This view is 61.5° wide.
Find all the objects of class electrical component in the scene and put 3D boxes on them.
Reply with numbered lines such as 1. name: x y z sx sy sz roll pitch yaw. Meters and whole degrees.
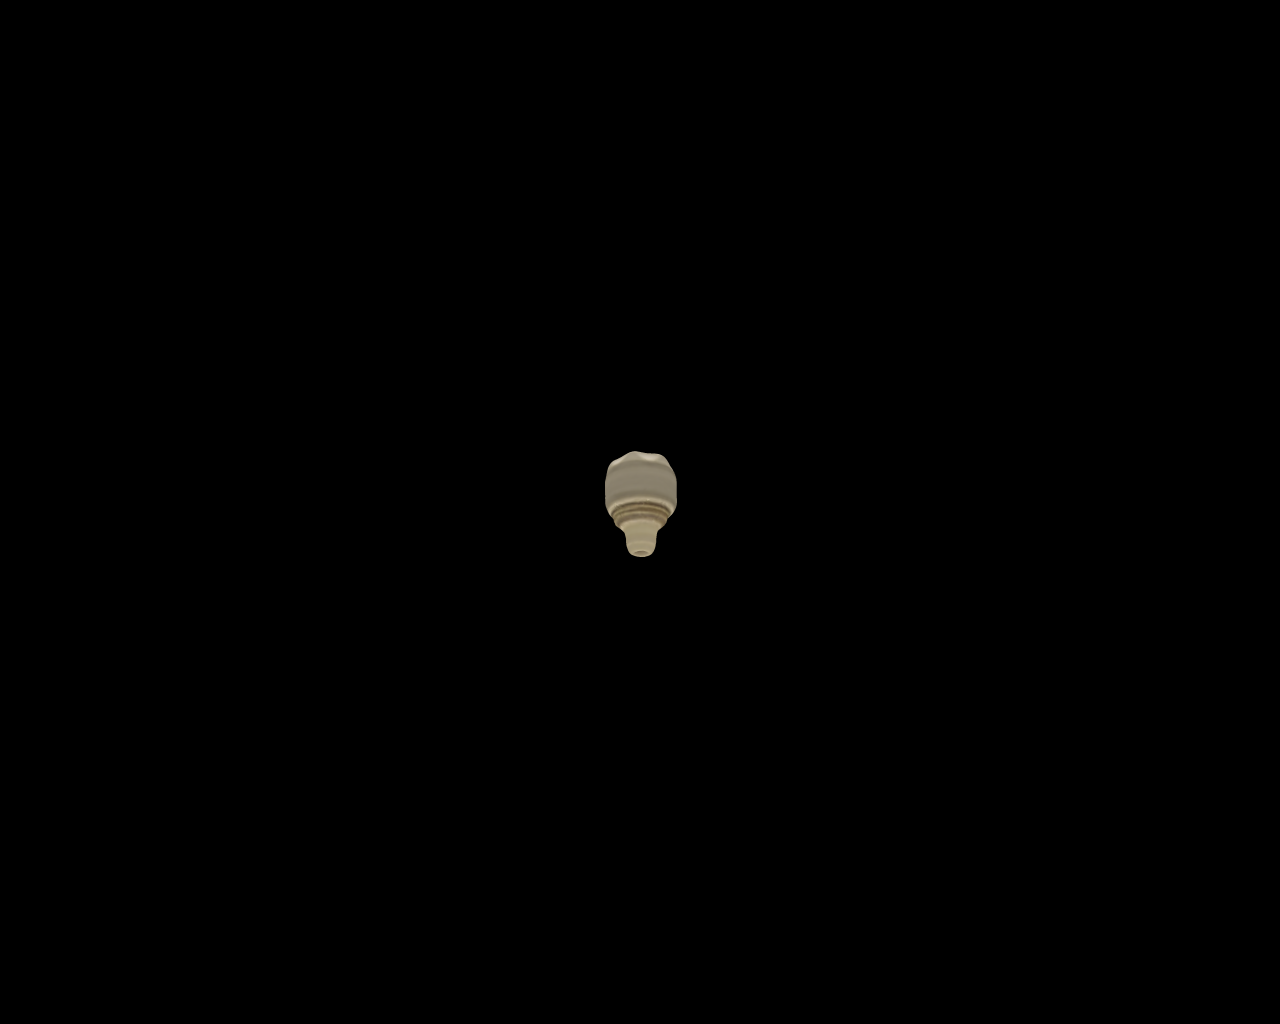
1. electrical component: 0.001 -0.003 0.650 0.043 0.062 0.043 0 -24 0
